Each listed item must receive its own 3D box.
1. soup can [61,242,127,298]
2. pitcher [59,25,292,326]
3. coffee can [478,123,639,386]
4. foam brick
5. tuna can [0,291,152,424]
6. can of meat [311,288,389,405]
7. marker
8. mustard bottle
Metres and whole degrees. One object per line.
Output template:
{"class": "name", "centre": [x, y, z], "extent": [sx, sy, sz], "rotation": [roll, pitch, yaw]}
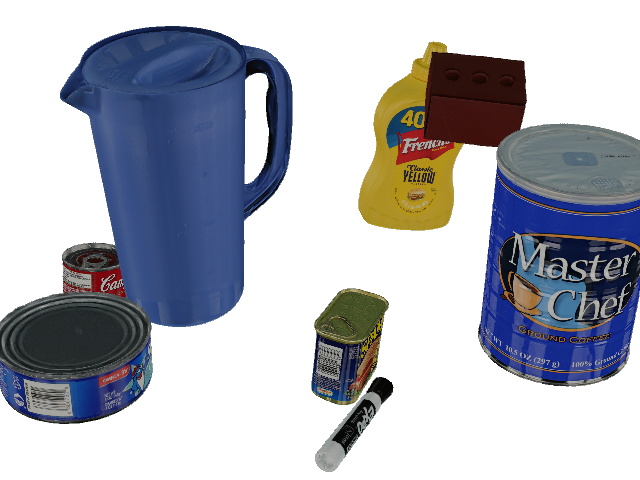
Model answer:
{"class": "soup can", "centre": [-0.235, 0.062, 1.113], "extent": [0.068, 0.102, 0.068], "rotation": [4, 22, -2]}
{"class": "pitcher", "centre": [-0.114, -0.052, 0.911], "extent": [0.149, 0.243, 0.144], "rotation": [12, 36, 19]}
{"class": "coffee can", "centre": [0.160, 0.008, 0.695], "extent": [0.103, 0.140, 0.103], "rotation": [1, 30, 0]}
{"class": "foam brick", "centre": [0.125, -0.113, 0.865], "extent": [0.078, 0.053, 0.051], "rotation": [6, -40, 1]}
{"class": "tuna can", "centre": [-0.136, 0.064, 0.594], "extent": [0.086, 0.034, 0.086], "rotation": [1, 28, -1]}
{"class": "can of meat", "centre": [0.030, 0.113, 1.130], "extent": [0.057, 0.084, 0.102], "rotation": [15, 29, 17]}
{"class": "marker", "centre": [0.029, 0.142, 0.845], "extent": [0.020, 0.020, 0.121], "rotation": [0, 22, 27]}
{"class": "mustard bottle", "centre": [0.100, -0.105, 1.073], "extent": [0.096, 0.192, 0.058], "rotation": [3, 27, -12]}
